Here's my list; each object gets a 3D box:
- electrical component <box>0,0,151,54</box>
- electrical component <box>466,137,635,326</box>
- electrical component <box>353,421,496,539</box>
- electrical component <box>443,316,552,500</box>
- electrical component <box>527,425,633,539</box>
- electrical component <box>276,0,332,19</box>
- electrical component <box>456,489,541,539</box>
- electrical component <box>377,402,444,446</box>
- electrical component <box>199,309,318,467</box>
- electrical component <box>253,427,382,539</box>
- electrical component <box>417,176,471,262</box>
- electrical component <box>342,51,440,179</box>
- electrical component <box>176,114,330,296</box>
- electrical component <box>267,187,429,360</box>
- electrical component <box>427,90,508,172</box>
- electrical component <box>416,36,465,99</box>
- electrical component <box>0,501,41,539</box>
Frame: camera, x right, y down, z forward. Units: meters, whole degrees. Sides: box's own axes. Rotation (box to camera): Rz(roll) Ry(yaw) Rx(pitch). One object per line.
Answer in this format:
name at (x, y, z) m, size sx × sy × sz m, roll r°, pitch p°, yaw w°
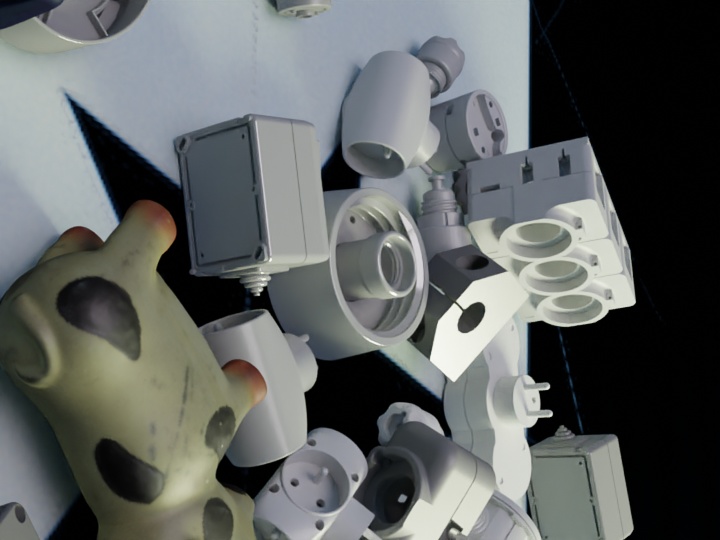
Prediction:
electrical component at (-0.145, -0.156, 0.518) m, size 0.099 × 0.064 × 0.099 m, roll 14°, pitch 72°, yaw -49°
electrical component at (0.144, -0.021, 0.796) m, size 0.150 × 0.089 × 0.061 m, roll 52°, pitch 33°, yaw -51°
electrical component at (0.031, 0.145, 0.661) m, size 0.059 × 0.054 × 0.095 m, roll 36°, pitch 83°, yaw -41°
electrical component at (0.104, 0.094, 0.769) m, size 0.052 × 0.074 × 0.138 m, roll 3°, pitch 81°, yaw -51°
electrical component at (0.172, 0.167, 0.847) m, size 0.061 × 0.062 × 0.096 m, roll -11°, pitch 91°, yaw -52°
electrical component at (-0.038, -0.193, 0.680) m, size 0.044 × 0.044 × 0.065 m, roll -11°, pitch 96°, yaw -52°
electrical component at (0.075, 0.183, 0.712) m, size 0.051 × 0.080 × 0.080 m, roll -47°, pitch 118°, yaw -40°
electrical component at (0.040, 0.111, 0.718) m, size 0.061 × 0.035 × 0.035 m, roll 32°, pitch 59°, yaw -46°
electrical component at (-0.051, 0.059, 0.608) m, size 0.079 × 0.043 × 0.077 m, roll -27°, pitch 103°, yaw -51°
electrical component at (-0.018, 0.141, 0.613) m, size 0.079 × 0.044 × 0.077 m, roll 38°, pitch 45°, yaw 5°
electrical component at (0.058, -0.028, 0.764) m, size 0.040 × 0.040 × 0.078 m, roll 1°, pitch 81°, yaw -51°
electrical component at (0.028, -0.096, 0.738) m, size 0.079 × 0.044 × 0.077 m, roll 40°, pitch 53°, yaw -39°
electrical component at (-0.057, -0.034, 0.605) m, size 0.061 × 0.062 × 0.096 m, roll -2°, pitch 84°, yaw -51°
electrical component at (0.000, 0.000, 0.670) m, size 0.108 × 0.060 × 0.108 m, roll 14°, pitch 71°, yaw -49°
electrical component at (0.075, -0.101, 0.795) m, size 0.055 × 0.047 × 0.055 m, roll 14°, pitch 72°, yaw -49°
electrical component at (0.052, -0.142, 0.786) m, size 0.035 × 0.035 × 0.061 m, roll 55°, pitch 48°, yaw -28°
electrical component at (-0.151, 0.159, 0.427) m, size 0.078 × 0.057 × 0.113 m, roll -79°, pitch 149°, yaw -73°
